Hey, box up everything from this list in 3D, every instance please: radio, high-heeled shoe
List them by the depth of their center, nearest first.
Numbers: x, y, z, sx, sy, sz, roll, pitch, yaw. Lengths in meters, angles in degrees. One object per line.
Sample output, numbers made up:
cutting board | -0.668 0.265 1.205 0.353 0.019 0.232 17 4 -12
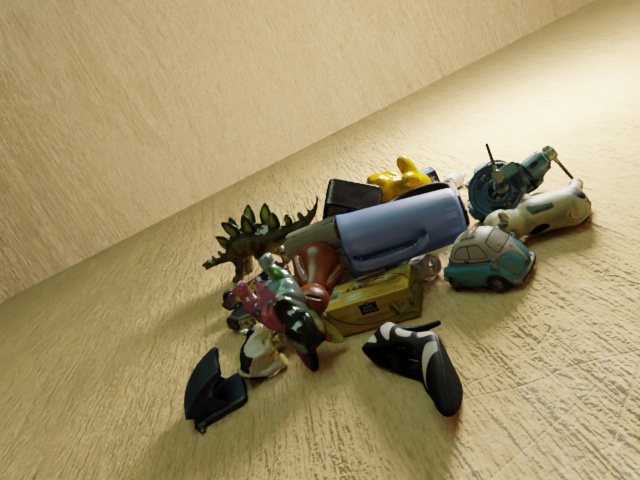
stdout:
high-heeled shoe | 0.123 0.190 0.795 0.145 0.086 0.249 -26 14 15
radio | 0.074 -0.063 1.309 0.131 0.073 0.229 9 -19 1

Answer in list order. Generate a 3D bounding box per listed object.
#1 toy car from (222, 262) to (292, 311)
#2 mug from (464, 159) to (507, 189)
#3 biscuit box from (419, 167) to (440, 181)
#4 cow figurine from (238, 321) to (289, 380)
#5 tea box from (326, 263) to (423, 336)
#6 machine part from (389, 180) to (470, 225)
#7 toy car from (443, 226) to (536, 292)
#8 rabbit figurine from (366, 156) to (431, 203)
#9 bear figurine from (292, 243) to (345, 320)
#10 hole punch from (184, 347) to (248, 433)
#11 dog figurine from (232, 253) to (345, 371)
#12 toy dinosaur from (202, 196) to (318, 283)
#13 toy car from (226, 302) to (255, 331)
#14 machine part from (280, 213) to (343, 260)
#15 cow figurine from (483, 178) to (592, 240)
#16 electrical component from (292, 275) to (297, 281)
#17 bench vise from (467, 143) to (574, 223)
toy car | -0.163 0.125 1.396 0.202 0.053 0.089 -37 39 -27
mug | 0.410 -0.153 1.326 0.109 0.080 0.107 -30 7 9
biscuit box | 0.241 -0.136 1.522 0.203 0.062 0.059 -26 19 6
cow figurine | -0.125 0.217 1.081 0.098 0.068 0.167 -35 20 0
tea box | 0.106 0.115 1.028 0.170 0.068 0.098 -18 21 23
machine part | 0.242 -0.059 1.282 0.201 0.087 0.201 -22 20 14
toy car | 0.293 0.025 0.961 0.162 0.102 0.109 -4 28 45
rabbit figurine | 0.213 -0.147 1.422 0.173 0.162 0.122 -6 54 -6
bear figurine | -0.010 0.108 1.179 0.120 0.131 0.196 7 56 0
hole punch | -0.210 0.276 1.008 0.116 0.092 0.142 -33 23 -4
dog figurine | -0.057 0.142 1.017 0.108 0.219 0.191 -43 -13 -9
toy dinosaur | -0.167 0.002 1.507 0.472 0.198 0.105 -19 23 29
toy car | -0.146 0.162 1.240 0.202 0.056 0.073 -25 26 43
machine part | -0.003 -0.004 1.261 0.243 0.079 0.079 -22 18 39
cow figurine | 0.408 -0.042 1.018 0.195 0.085 0.127 -16 15 28
electrical component | -0.064 0.111 1.346 0.094 0.021 0.063 -12 24 36
bench vise | 0.400 -0.124 1.117 0.224 0.129 0.240 -29 -16 18
